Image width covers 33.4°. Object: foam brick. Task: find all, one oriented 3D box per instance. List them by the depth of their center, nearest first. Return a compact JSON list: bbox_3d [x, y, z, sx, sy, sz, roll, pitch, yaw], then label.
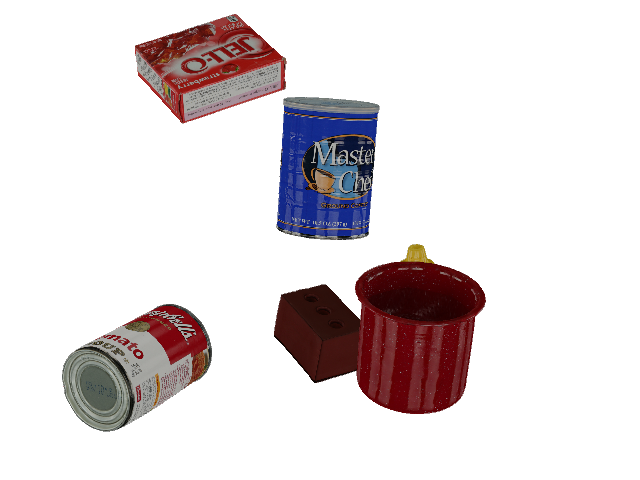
[{"bbox_3d":[0.000,0.085,0.995,0.052,0.051,0.078,-13,38,-31],"label":"foam brick"}]

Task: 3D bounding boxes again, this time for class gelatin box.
[{"bbox_3d":[-0.080,-0.128,0.782,0.089,0.030,0.073,-23,48,-23],"label":"gelatin box"}]

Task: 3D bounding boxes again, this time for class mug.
[{"bbox_3d":[0.063,0.067,0.786,0.093,0.081,0.117,-11,30,-27],"label":"mug"}]

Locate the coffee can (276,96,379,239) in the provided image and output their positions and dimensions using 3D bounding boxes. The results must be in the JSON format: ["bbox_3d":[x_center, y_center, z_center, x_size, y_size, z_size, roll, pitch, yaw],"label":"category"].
[{"bbox_3d":[0.007,-0.079,1.149,0.103,0.140,0.103,4,12,-1],"label":"coffee can"}]

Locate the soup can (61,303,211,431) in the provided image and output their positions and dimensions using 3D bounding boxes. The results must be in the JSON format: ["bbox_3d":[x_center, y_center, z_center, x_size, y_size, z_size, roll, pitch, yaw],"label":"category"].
[{"bbox_3d":[-0.140,0.096,0.820,0.069,0.068,0.102,0,15,30],"label":"soup can"}]

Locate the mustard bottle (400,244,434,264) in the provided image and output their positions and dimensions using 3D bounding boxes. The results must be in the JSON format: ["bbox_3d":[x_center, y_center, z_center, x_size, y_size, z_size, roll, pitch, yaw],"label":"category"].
[{"bbox_3d":[0.111,0.095,1.223,0.096,0.192,0.058,-1,23,6],"label":"mustard bottle"}]
